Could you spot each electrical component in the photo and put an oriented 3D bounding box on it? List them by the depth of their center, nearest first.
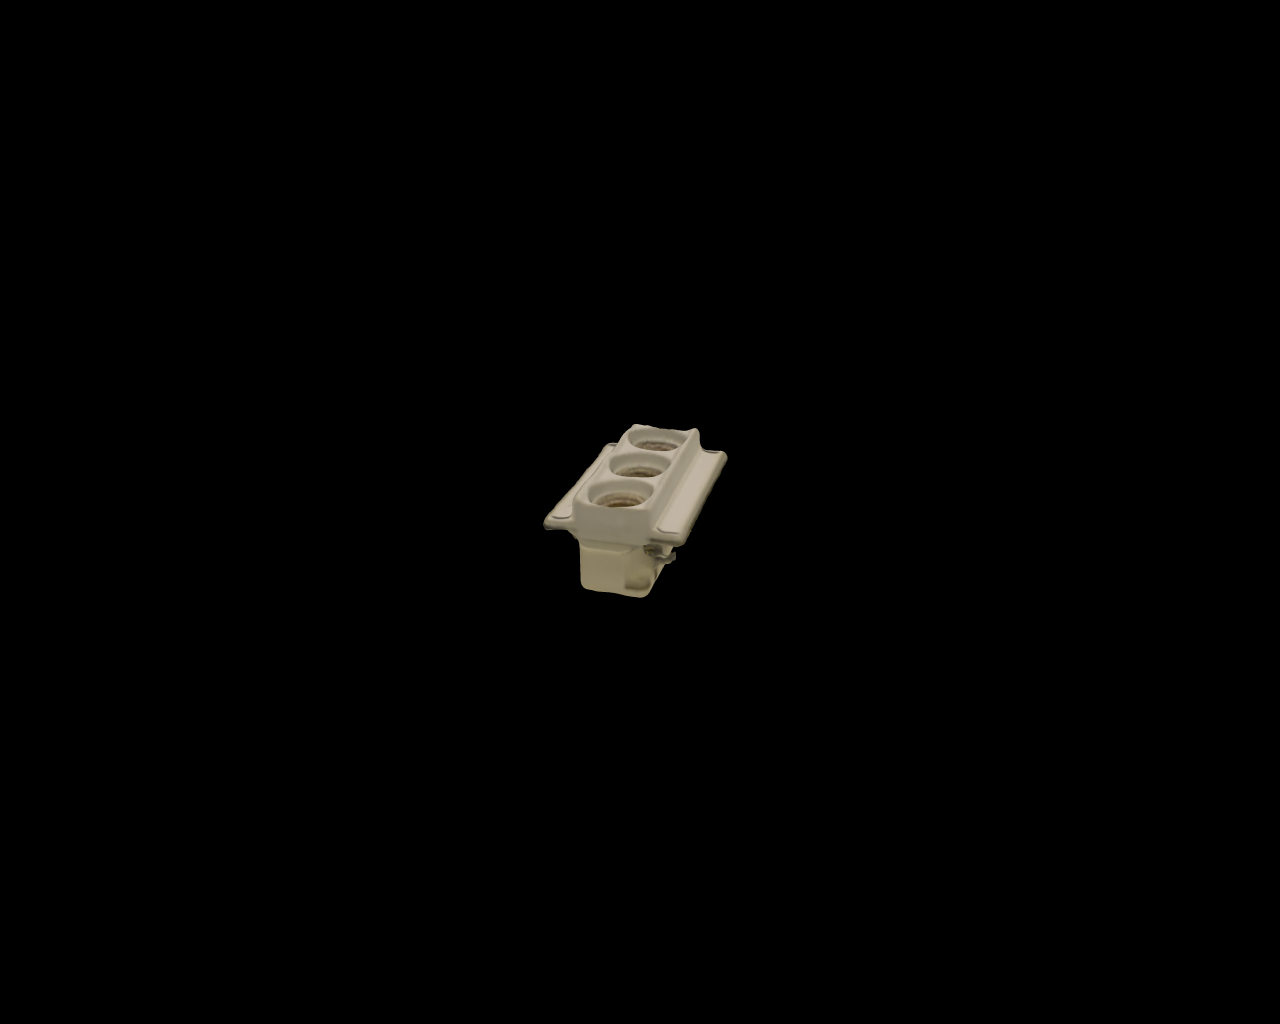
[{"bbox_3d":[0.001,-0.003,0.650,0.079,0.063,0.121,7,27,14],"label":"electrical component"}]
